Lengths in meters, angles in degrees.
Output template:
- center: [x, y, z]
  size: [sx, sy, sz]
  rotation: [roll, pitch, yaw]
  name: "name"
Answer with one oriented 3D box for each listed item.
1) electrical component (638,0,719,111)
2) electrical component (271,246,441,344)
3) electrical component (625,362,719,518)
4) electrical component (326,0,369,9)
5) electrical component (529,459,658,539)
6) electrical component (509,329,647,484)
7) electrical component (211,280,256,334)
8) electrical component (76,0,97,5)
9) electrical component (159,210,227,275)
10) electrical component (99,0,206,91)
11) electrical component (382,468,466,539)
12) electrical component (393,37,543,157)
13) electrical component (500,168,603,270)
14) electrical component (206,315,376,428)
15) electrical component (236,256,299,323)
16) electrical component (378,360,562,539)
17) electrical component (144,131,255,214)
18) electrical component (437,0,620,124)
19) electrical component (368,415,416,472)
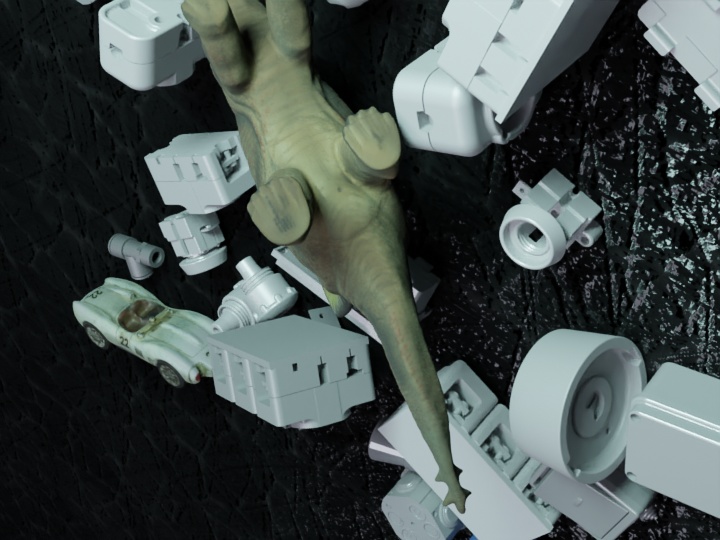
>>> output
- center: [0.212, -0.116, 0.575]
  size: [0.121, 0.063, 0.079]
  rotation: [48, 143, 1]
  name: "electrical component"
- center: [0.000, 0.000, 0.883]
  size: [0.121, 0.079, 0.063]
  rotation: [37, 119, 15]
  name: "electrical component"
- center: [0.248, 0.124, 0.753]
  size: [0.113, 0.057, 0.078]
  rotation: [20, 134, 32]
  name: "electrical component"
- center: [0.003, -0.204, 0.722]
  size: [0.062, 0.043, 0.043]
  rotation: [-14, 111, 48]
  name: "electrical component"
- center: [0.190, 0.170, 0.846]
  size: [0.096, 0.061, 0.061]
  rotation: [39, 142, 13]
  name: "electrical component"
- center: [0.154, 0.095, 0.784]
  size: [0.060, 0.108, 0.108]
  rotation: [15, 132, 45]
  name: "electrical component"
- center: [-0.117, 0.042, 1.038]
  size: [0.048, 0.062, 0.048]
  rotation: [26, 137, 27]
  name: "electrical component"
- center: [-0.222, -0.263, 0.886]
  size: [0.080, 0.051, 0.080]
  rotation: [26, 137, 27]
  name: "electrical component"
- center: [-0.157, -0.028, 1.031]
  size: [0.066, 0.048, 0.055]
  rotation: [-6, 109, 47]
  name: "electrical component"
- center: [-0.159, -0.186, 0.854]
  size: [0.054, 0.095, 0.059]
  rotation: [34, 140, 19]
  name: "electrical component"
- center: [0.065, 0.226, 1.027]
  size: [0.080, 0.051, 0.080]
  rotation: [26, 137, 27]
  name: "electrical component"
- center: [0.074, -0.115, 0.686]
  size: [0.059, 0.095, 0.053]
  rotation: [15, 131, 37]
  name: "electrical component"
- center: [0.128, -0.032, 0.738]
  size: [0.066, 0.055, 0.048]
  rotation: [42, 142, 8]
  name: "electrical component"
- center: [-0.061, 0.086, 0.920]
  size: [0.150, 0.089, 0.061]
  rotation: [10, 111, 62]
  name: "electrical component"
- center: [-0.091, 0.016, 1.007]
  size: [0.062, 0.048, 0.048]
  rotation: [53, 143, 7]
  name: "electrical component"
- center: [0.103, 0.159, 0.922]
  size: [0.150, 0.062, 0.089]
  rotation: [47, 143, 2]
  name: "electrical component"
- center: [-0.139, -0.086, 0.958]
  size: [0.089, 0.050, 0.055]
  rotation: [4, 124, 42]
  name: "electrical component"
- center: [0.117, -0.182, 0.578]
  size: [0.060, 0.105, 0.186]
  rotation: [41, 142, 11]
  name: "electrical component"
- center: [0.046, 0.167, 1.004]
  size: [0.065, 0.044, 0.044]
  rotation: [19, 134, 27]
  name: "electrical component"
